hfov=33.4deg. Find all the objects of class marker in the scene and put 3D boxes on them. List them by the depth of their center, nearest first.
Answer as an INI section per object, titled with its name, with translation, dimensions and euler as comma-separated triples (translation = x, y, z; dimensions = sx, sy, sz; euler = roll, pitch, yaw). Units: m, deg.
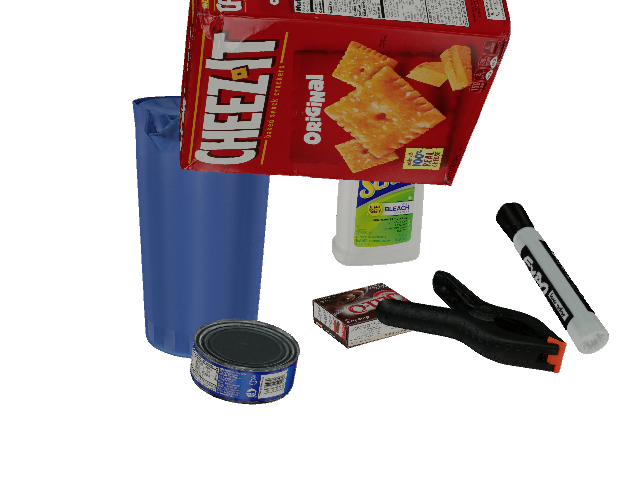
[marker]
translation = 0.134, 0.018, 0.630
dimensions = 0.020, 0.020, 0.121
euler = 0, 39, -21

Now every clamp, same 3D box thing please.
[clamp]
translation = 0.149, 0.073, 0.992
dimensions = 0.172, 0.039, 0.120
euler = 21, 31, 21

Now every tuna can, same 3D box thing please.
[tuna can]
translation = -0.061, 0.096, 0.855
dimensions = 0.086, 0.034, 0.086
euler = 8, 21, -3

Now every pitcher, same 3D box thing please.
[pitcher]
translation = -0.107, -0.019, 1.027
dimensions = 0.149, 0.243, 0.145
euler = -2, 15, -19

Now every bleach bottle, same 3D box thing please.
[bleach bottle]
translation = 0.063, -0.099, 1.161
dimensions = 0.102, 0.251, 0.068
euler = -4, 25, -7

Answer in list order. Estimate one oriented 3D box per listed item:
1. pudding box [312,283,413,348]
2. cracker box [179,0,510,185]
[pudding box]
translation = 0.059, 0.096, 1.391
dimensions = 0.113, 0.039, 0.090
euler = -14, 24, -26
[cracker box]
translation = 0.010, -0.116, 0.766
dimensions = 0.213, 0.072, 0.164
euler = 2, -36, -10
